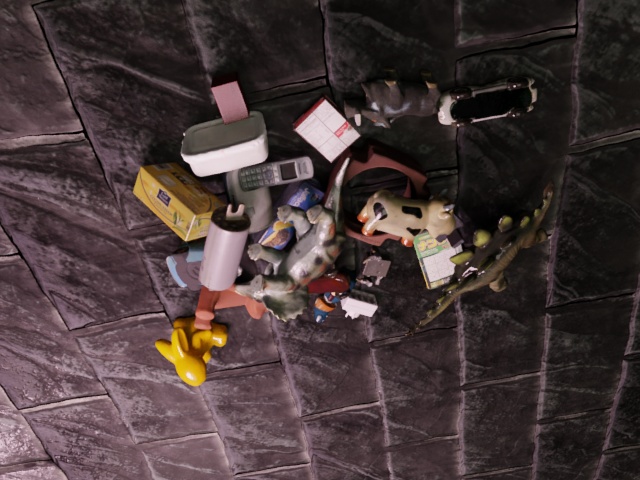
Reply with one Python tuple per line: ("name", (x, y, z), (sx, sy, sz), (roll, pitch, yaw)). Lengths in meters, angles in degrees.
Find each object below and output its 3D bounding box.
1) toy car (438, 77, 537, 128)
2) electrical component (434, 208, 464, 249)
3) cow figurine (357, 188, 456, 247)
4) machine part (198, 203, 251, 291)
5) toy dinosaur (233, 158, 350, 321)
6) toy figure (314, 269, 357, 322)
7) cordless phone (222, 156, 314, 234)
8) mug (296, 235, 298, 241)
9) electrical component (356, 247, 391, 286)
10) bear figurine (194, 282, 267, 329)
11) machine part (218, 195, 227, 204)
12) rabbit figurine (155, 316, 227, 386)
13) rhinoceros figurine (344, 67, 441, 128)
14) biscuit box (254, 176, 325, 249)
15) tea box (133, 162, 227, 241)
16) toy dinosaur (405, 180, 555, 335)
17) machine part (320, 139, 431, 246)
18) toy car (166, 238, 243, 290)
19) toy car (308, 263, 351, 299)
("toy car", (0.337, -0.278, 1.082), (0.202, 0.056, 0.073), (-11, 118, -1))
("electrical component", (0.280, -0.032, 1.206), (0.075, 0.119, 0.047), (-40, 120, 23))
("cow figurine", (0.189, -0.054, 1.102), (0.195, 0.085, 0.127), (14, 128, -15))
("machine part", (-0.191, 0.019, 1.062), (0.079, 0.079, 0.243), (11, 132, -14))
("toy dinosaur", (-0.025, 0.023, 1.120), (0.405, 0.131, 0.192), (-44, 144, 15))
("toy figure", (0.030, 0.140, 1.332), (0.064, 0.058, 0.154), (16, 121, -45))
("cordless phone", (-0.098, -0.098, 1.100), (0.184, 0.089, 0.146), (-11, 104, -1))
("mug", (-0.003, -0.004, 1.221), (0.109, 0.081, 0.107), (-30, 122, -16))
("electrical component", (0.130, 0.068, 1.302), (0.078, 0.045, 0.102), (14, 122, -14))
("bear figurine", (-0.190, 0.153, 1.279), (0.196, 0.132, 0.120), (14, 151, -12))
("machine part", (-0.201, -0.071, 1.173), (0.139, 0.039, 0.084), (-16, 117, 7))
("rabbit figurine", (-0.311, 0.269, 1.313), (0.122, 0.173, 0.162), (-32, 126, 20))
("rhinoceros figurine", (0.142, -0.275, 1.055), (0.190, 0.073, 0.112), (-5, 131, -3))
("biscuit box", (-0.071, -0.056, 1.182), (0.059, 0.063, 0.202), (26, 118, -23))
("tea box", (-0.277, -0.079, 1.069), (0.098, 0.170, 0.068), (-18, 143, -53))
("toy dinosaur", (0.373, 0.053, 1.236), (0.198, 0.105, 0.471), (10, 120, -52))
("machine part", (0.117, -0.101, 1.160), (0.201, 0.087, 0.201), (20, 120, -21))
("toy car", (-0.252, 0.039, 1.201), (0.162, 0.103, 0.109), (-10, 126, 11))
("toy car", (-0.018, 0.098, 1.276), (0.202, 0.053, 0.089), (-6, 131, 33))
